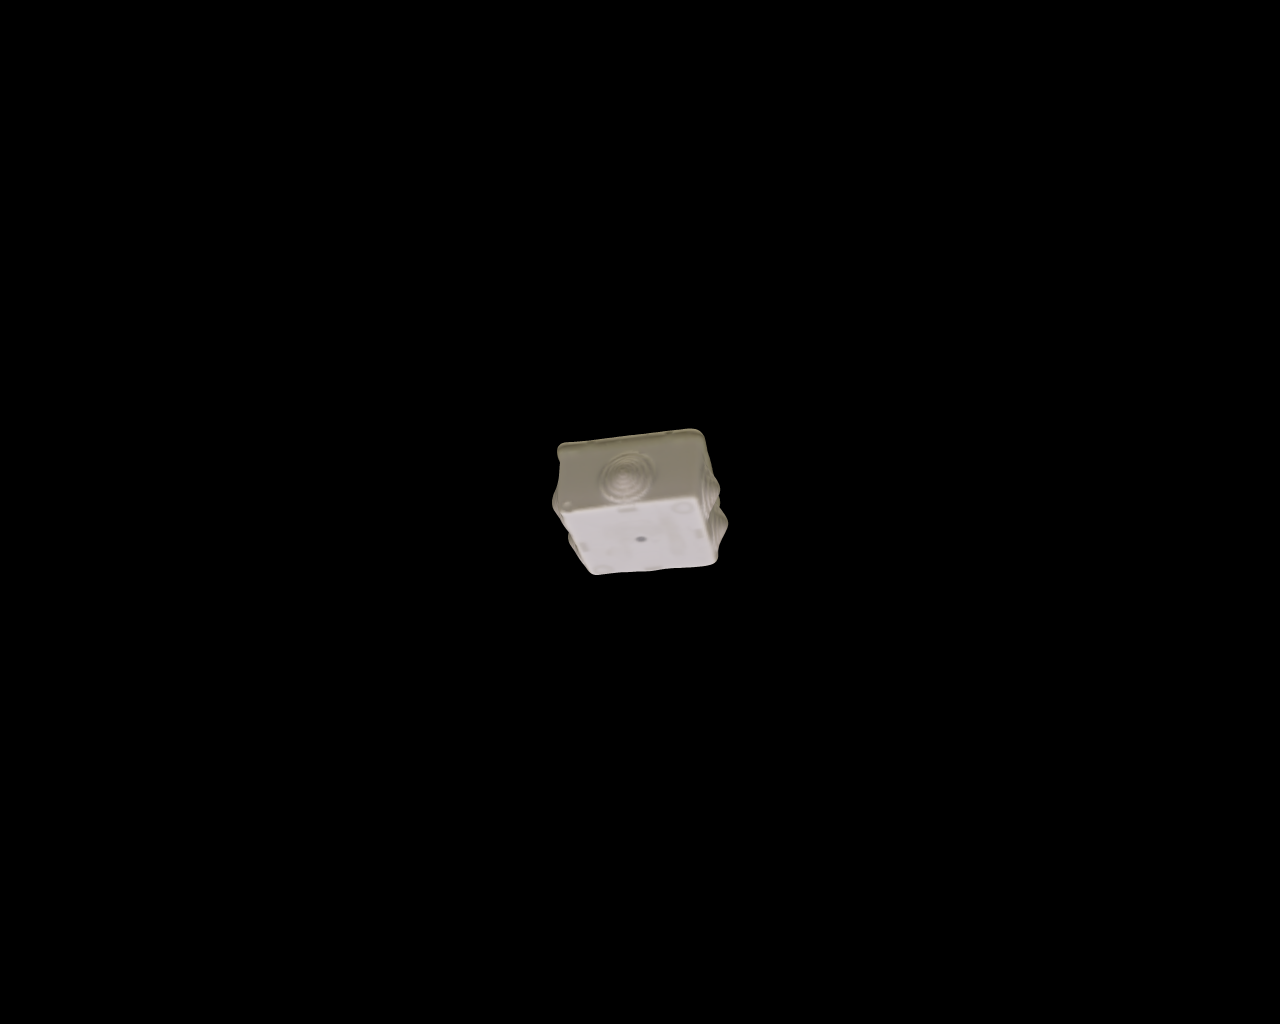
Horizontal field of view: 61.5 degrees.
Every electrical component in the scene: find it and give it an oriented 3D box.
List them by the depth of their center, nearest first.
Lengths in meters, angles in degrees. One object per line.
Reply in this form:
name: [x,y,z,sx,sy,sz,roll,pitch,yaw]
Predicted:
electrical component: [0.001,-0.003,0.650,0.100,0.048,0.099,-6,-32,9]
